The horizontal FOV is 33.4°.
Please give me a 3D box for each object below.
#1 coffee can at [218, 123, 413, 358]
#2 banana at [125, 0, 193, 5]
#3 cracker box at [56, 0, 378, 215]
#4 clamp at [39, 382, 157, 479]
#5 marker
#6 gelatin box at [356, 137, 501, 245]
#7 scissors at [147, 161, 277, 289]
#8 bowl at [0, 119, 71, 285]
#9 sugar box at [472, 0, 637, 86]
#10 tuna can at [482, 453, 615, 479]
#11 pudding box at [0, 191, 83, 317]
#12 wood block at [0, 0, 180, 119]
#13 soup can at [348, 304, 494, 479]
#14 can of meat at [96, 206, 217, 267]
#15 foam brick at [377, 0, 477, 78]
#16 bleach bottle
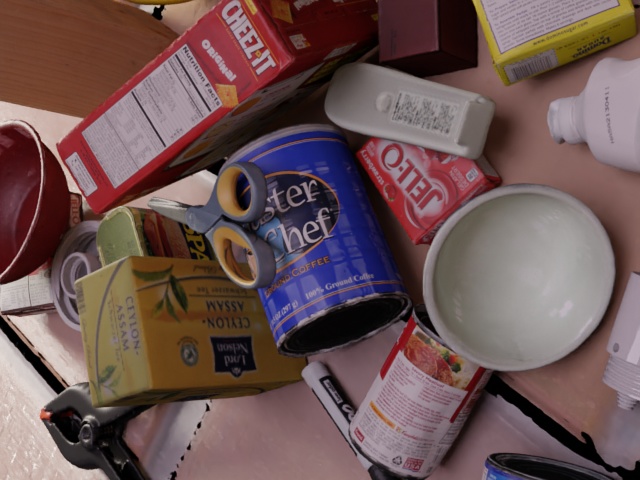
[{"bbox_3d":[-0.005,0.001,0.776,0.103,0.102,0.140,-34,66,31],"label":"coffee can"},{"bbox_3d":[-0.100,-0.241,0.902,0.198,0.069,0.037,-26,26,40],"label":"banana"},{"bbox_3d":[-0.071,-0.115,0.795,0.214,0.164,0.072,-33,90,32],"label":"cracker box"},{"bbox_3d":[-0.189,0.163,0.949,0.172,0.039,0.120,20,97,38],"label":"clamp"},{"bbox_3d":[0.024,0.141,0.793,0.020,0.020,0.121,-50,58,24],"label":"marker"},{"bbox_3d":[0.076,-0.052,0.762,0.073,0.030,0.089,-44,61,27],"label":"gelatin box"},{"bbox_3d":[-0.083,-0.031,0.781,0.202,0.016,0.096,39,128,49],"label":"scissors"},{"bbox_3d":[-0.276,-0.025,0.970,0.162,0.055,0.162,-17,65,39],"label":"bowl"},{"bbox_3d":[0.134,-0.200,0.706,0.093,0.048,0.176,-20,70,13],"label":"sugar box"},{"bbox_3d":[0.141,0.158,0.656,0.086,0.086,0.034,11,90,39],"label":"tuna can"},{"bbox_3d":[-0.269,0.014,1.028,0.090,0.039,0.113,-10,77,39],"label":"pudding box"},{"bbox_3d":[-0.221,-0.164,0.898,0.090,0.205,0.091,40,110,34],"label":"wood block"},{"bbox_3d":[0.071,0.104,0.729,0.069,0.068,0.102,39,110,34],"label":"soup can"},{"bbox_3d":[-0.132,0.023,0.888,0.058,0.083,0.102,-33,66,33],"label":"can of meat"},{"bbox_3d":[0.076,-0.162,0.759,0.053,0.051,0.078,-5,83,39],"label":"foam brick"},{"bbox_3d":[0.248,-0.096,0.610,0.251,0.067,0.102,-7,80,40],"label":"bleach bottle"}]
